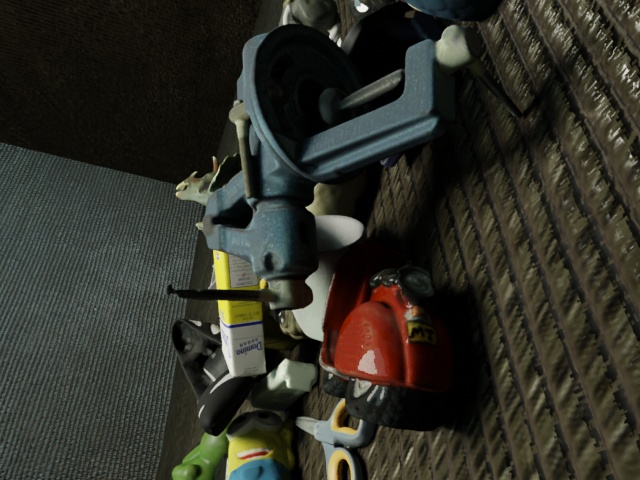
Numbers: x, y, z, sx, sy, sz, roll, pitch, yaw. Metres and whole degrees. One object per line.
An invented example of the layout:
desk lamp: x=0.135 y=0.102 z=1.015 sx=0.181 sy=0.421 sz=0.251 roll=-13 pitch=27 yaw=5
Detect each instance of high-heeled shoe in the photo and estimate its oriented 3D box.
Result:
high-heeled shoe: x=-0.152 y=0.156 z=0.678 sx=0.086 sy=0.145 sz=0.248 roll=-57 pitch=-1 yaw=-1

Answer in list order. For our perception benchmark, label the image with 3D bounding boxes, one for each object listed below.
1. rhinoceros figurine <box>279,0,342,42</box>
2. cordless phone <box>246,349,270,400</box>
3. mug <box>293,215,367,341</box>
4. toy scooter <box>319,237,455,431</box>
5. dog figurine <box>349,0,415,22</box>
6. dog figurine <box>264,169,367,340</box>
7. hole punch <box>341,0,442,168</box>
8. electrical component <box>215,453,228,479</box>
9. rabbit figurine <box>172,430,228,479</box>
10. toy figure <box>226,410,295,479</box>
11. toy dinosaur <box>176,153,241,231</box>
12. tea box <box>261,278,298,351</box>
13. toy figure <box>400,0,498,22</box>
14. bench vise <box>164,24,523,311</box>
rhinoceros figurine: x=-0.025 y=-0.236 z=0.661 sx=0.190 sy=0.073 sz=0.112 roll=133 pitch=154 yaw=-68
cordless phone: x=-0.123 y=0.159 z=0.879 sx=0.146 sy=0.089 sz=0.184 roll=134 pitch=153 yaw=-61
mug: x=0.010 y=0.035 z=0.513 sx=0.109 sy=0.081 sz=0.107 roll=-43 pitch=-45 yaw=-55
toy scooter: x=0.044 y=0.058 z=0.398 sx=0.184 sy=0.075 sz=0.135 roll=153 pitch=129 yaw=-75
dog figurine: x=0.071 y=-0.316 z=0.547 sx=0.219 sy=0.108 sz=0.191 roll=-119 pitch=47 yaw=-60
dog figurine: x=0.001 y=-0.001 z=0.578 sx=0.172 sy=0.121 sz=0.190 roll=125 pitch=139 yaw=-61
hole punch: x=0.066 y=-0.143 z=0.490 sx=0.116 sy=0.092 sz=0.142 roll=-53 pitch=-8 yaw=-45
electrical component: x=-0.111 y=0.347 z=0.722 sx=0.134 sy=0.058 sz=0.115 roll=118 pitch=160 yaw=-43
rabbit figurine: x=-0.175 y=0.380 z=0.874 sx=0.170 sy=0.121 sz=0.159 roll=-64 pitch=4 yaw=-21
toy figure: x=-0.070 y=0.271 z=0.604 sx=0.180 sy=0.082 sz=0.089 roll=-115 pitch=41 yaw=-61
toy dinosaur: x=-0.107 y=-0.088 z=0.928 sx=0.405 sy=0.131 sz=0.192 roll=-9 pitch=55 yaw=49
tea box: x=-0.053 y=0.054 z=0.735 sx=0.098 sy=0.068 sz=0.170 roll=123 pitch=155 yaw=-51
toy figure: x=0.059 y=-0.203 z=0.398 sx=0.058 sy=0.154 sz=0.064 roll=-97 pitch=23 yaw=-43
bench vise: x=0.004 y=-0.064 z=0.377 sx=0.241 sy=0.128 sz=0.223 roll=-16 pitch=62 yaw=44
